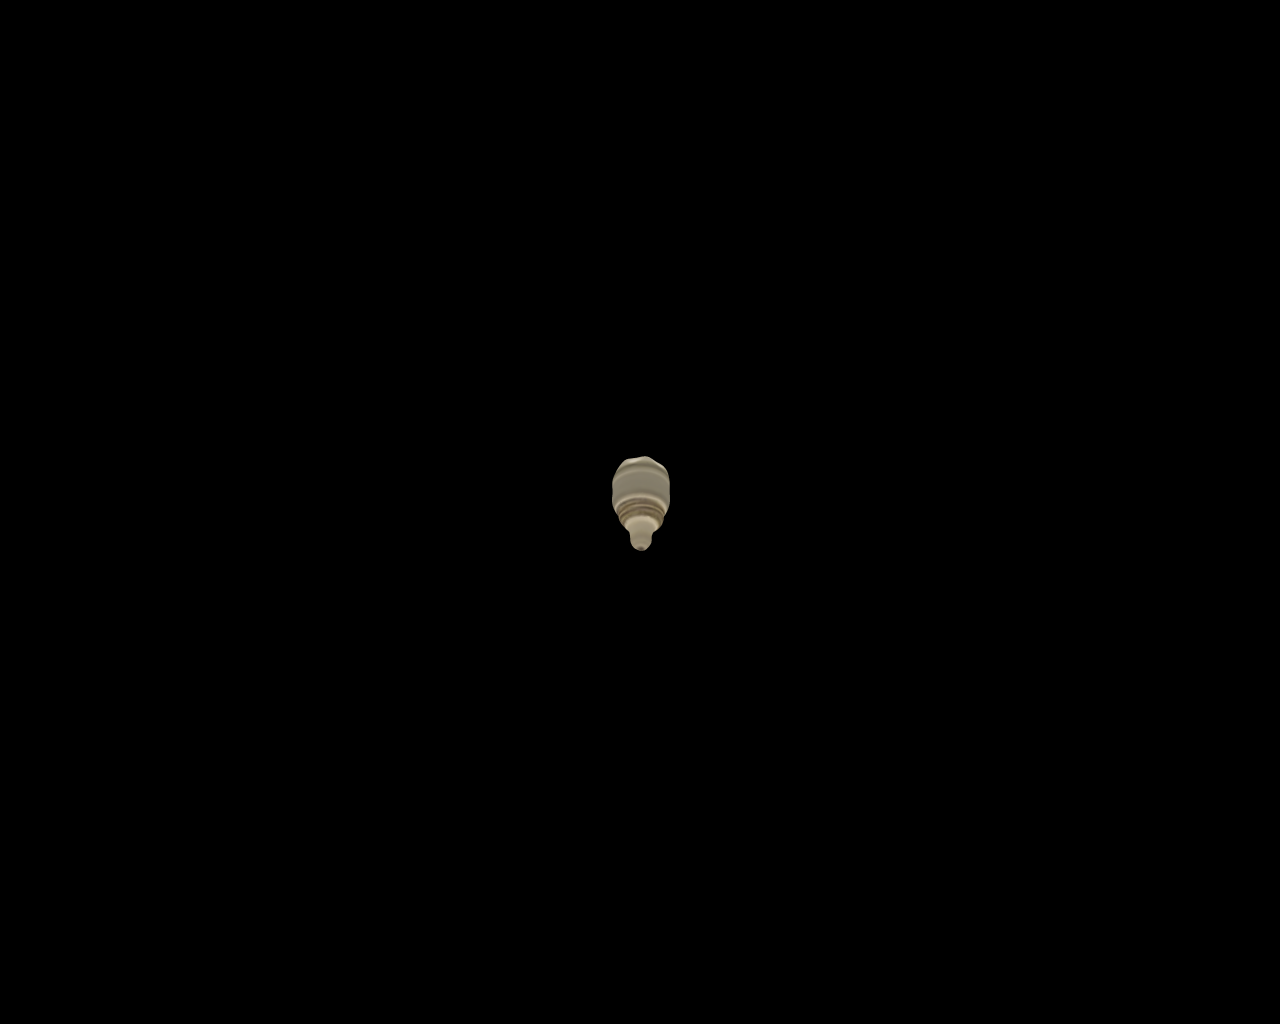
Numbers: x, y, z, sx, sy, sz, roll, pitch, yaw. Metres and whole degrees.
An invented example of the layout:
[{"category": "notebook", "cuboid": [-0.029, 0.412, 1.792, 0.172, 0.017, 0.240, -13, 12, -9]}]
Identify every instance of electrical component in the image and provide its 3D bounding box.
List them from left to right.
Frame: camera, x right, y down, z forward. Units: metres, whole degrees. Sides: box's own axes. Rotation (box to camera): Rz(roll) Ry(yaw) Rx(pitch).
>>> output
[{"category": "electrical component", "cuboid": [0.001, -0.003, 0.650, 0.035, 0.061, 0.035, 0, -36, 0]}]
